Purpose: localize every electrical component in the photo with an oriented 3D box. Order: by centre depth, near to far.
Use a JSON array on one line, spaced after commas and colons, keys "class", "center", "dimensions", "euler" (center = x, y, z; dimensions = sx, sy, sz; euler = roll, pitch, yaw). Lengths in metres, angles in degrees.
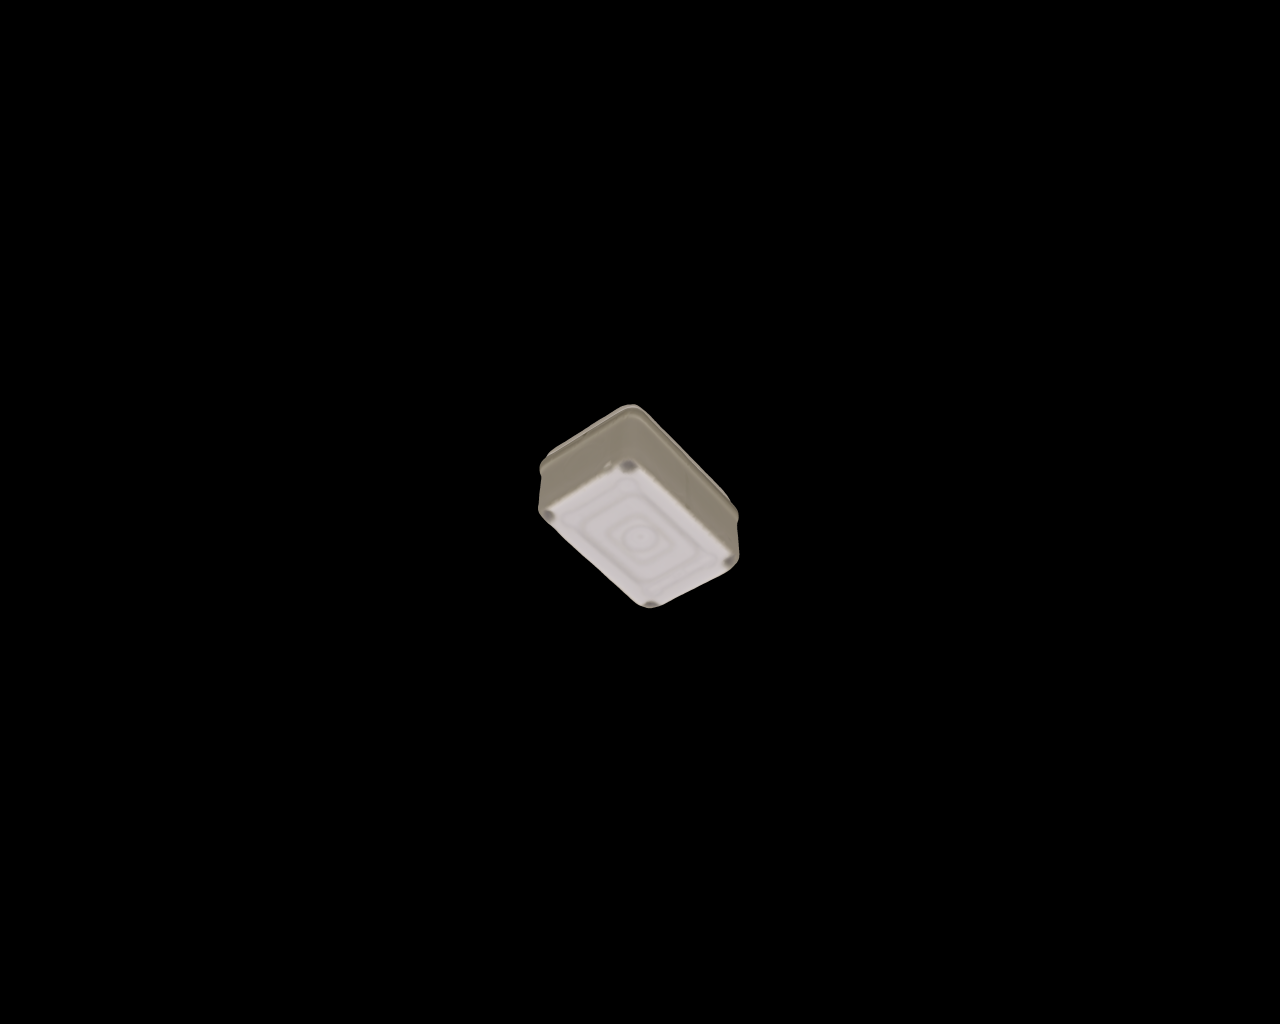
[{"class": "electrical component", "center": [0.001, -0.003, 0.650], "dimensions": [0.078, 0.057, 0.113], "euler": [-30, -54, 24]}]
